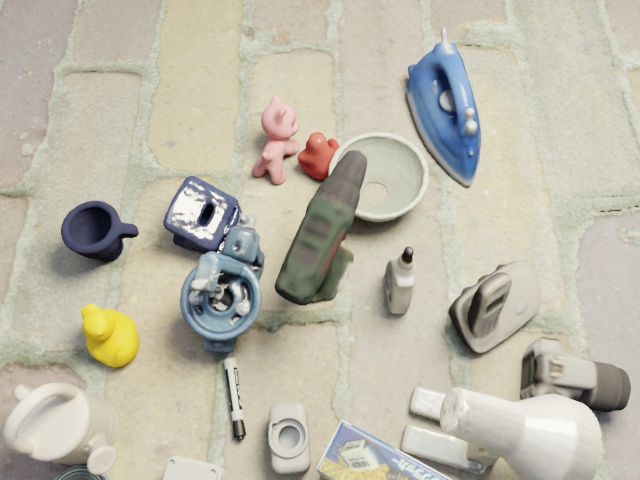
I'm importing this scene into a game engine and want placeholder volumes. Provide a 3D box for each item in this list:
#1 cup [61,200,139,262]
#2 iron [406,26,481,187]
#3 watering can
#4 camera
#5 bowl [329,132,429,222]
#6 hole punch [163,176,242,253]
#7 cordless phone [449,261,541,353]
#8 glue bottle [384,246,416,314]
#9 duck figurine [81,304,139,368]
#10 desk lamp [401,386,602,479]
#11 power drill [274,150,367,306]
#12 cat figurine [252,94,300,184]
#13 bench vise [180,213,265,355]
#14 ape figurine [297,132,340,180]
[{"bbox_3d":[-0.342,-0.004,0.927,0.117,0.095,0.091,1,66,2],"label":"cup"},{"bbox_3d":[0.235,-0.235,0.997,0.118,0.141,0.258,-12,66,-4],"label":"iron"},{"bbox_3d":[-0.342,0.245,0.761,0.172,0.194,0.101,10,66,6],"label":"watering can"},{"bbox_3d":[0.365,0.217,0.815,0.136,0.101,0.143,8,66,5],"label":"camera"},{"bbox_3d":[0.097,-0.096,0.974,0.167,0.075,0.167,0,66,1],"label":"bowl"},{"bbox_3d":[-0.189,-0.039,0.943,0.101,0.091,0.109,18,67,9],"label":"hole punch"},{"bbox_3d":[0.268,0.080,0.831,0.148,0.185,0.094,-35,70,-14],"label":"cordless phone"},{"bbox_3d":[0.123,0.051,0.853,0.037,0.173,0.078,-4,66,0],"label":"glue bottle"},{"bbox_3d":[-0.325,0.140,0.867,0.077,0.086,0.104,-36,70,-14],"label":"duck figurine"},{"bbox_3d":[0.222,0.251,0.740,0.203,0.213,0.118,13,67,7],"label":"desk lamp"},{"bbox_3d":[0.008,0.003,0.857,0.075,0.208,0.230,22,68,11],"label":"power drill"},{"bbox_3d":[-0.076,-0.180,0.990,0.067,0.118,0.128,16,67,8],"label":"cat figurine"},{"bbox_3d":[-0.148,0.045,0.834,0.121,0.220,0.207,-5,66,-1],"label":"bench vise"},{"bbox_3d":[-0.001,-0.153,0.991,0.078,0.092,0.076,-8,66,-2],"label":"ape figurine"}]
